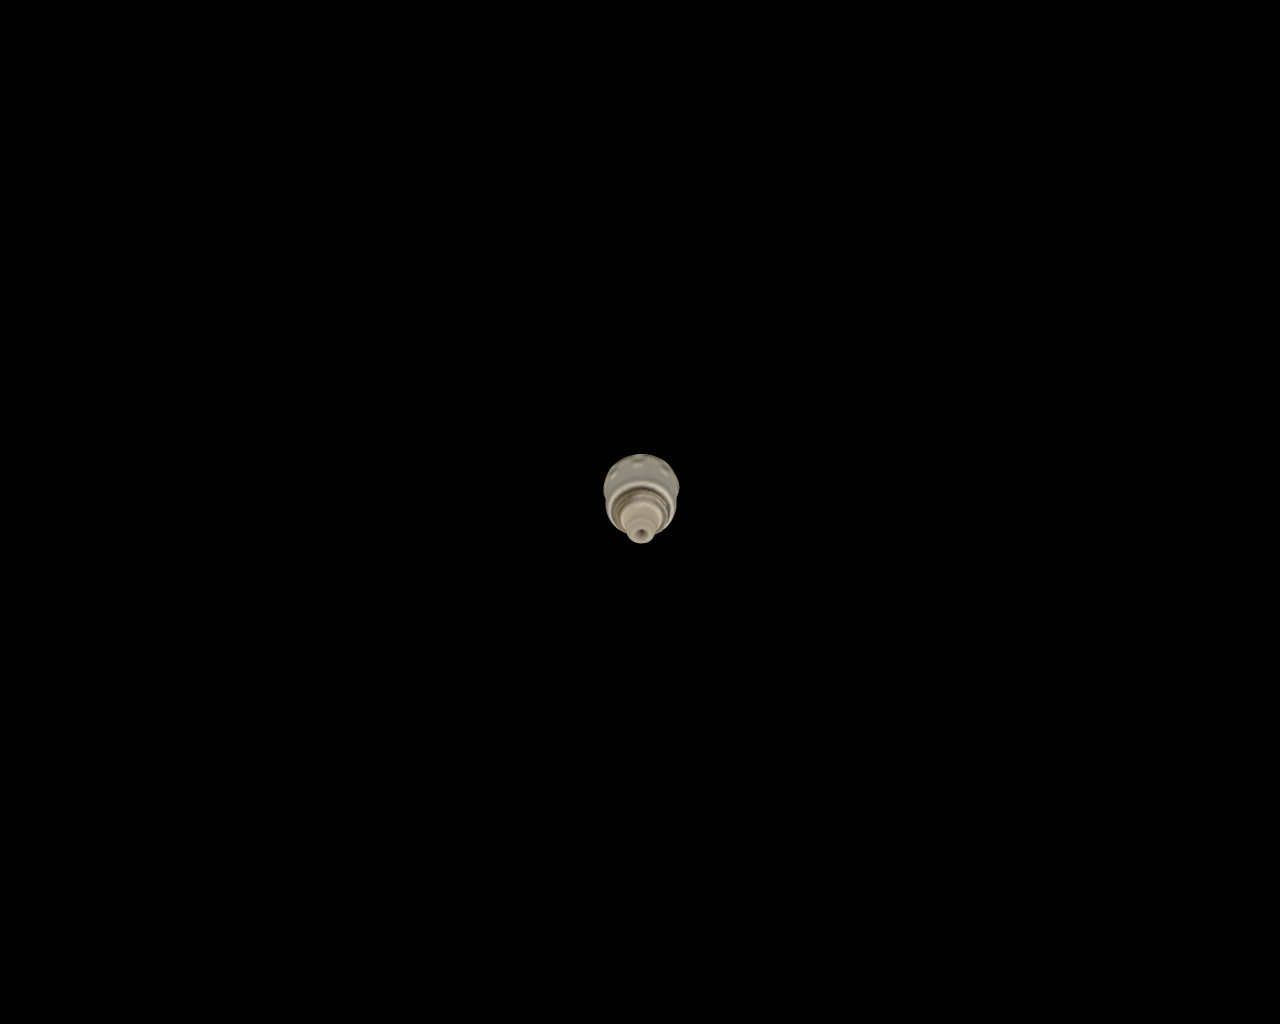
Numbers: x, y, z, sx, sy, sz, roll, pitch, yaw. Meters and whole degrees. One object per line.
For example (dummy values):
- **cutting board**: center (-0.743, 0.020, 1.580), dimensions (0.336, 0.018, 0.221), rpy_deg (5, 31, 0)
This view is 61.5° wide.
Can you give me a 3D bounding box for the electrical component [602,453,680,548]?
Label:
- **electrical component**: center (0.001, -0.003, 0.650), dimensions (0.048, 0.048, 0.062), rpy_deg (0, 33, 0)
